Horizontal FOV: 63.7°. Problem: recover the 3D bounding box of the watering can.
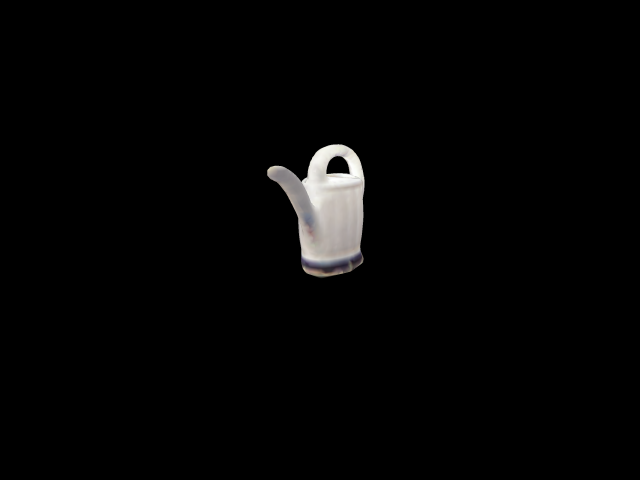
[{"bbox_3d":[0.003,-0.043,0.850,0.104,0.222,0.351,5,13,24],"label":"watering can"}]
